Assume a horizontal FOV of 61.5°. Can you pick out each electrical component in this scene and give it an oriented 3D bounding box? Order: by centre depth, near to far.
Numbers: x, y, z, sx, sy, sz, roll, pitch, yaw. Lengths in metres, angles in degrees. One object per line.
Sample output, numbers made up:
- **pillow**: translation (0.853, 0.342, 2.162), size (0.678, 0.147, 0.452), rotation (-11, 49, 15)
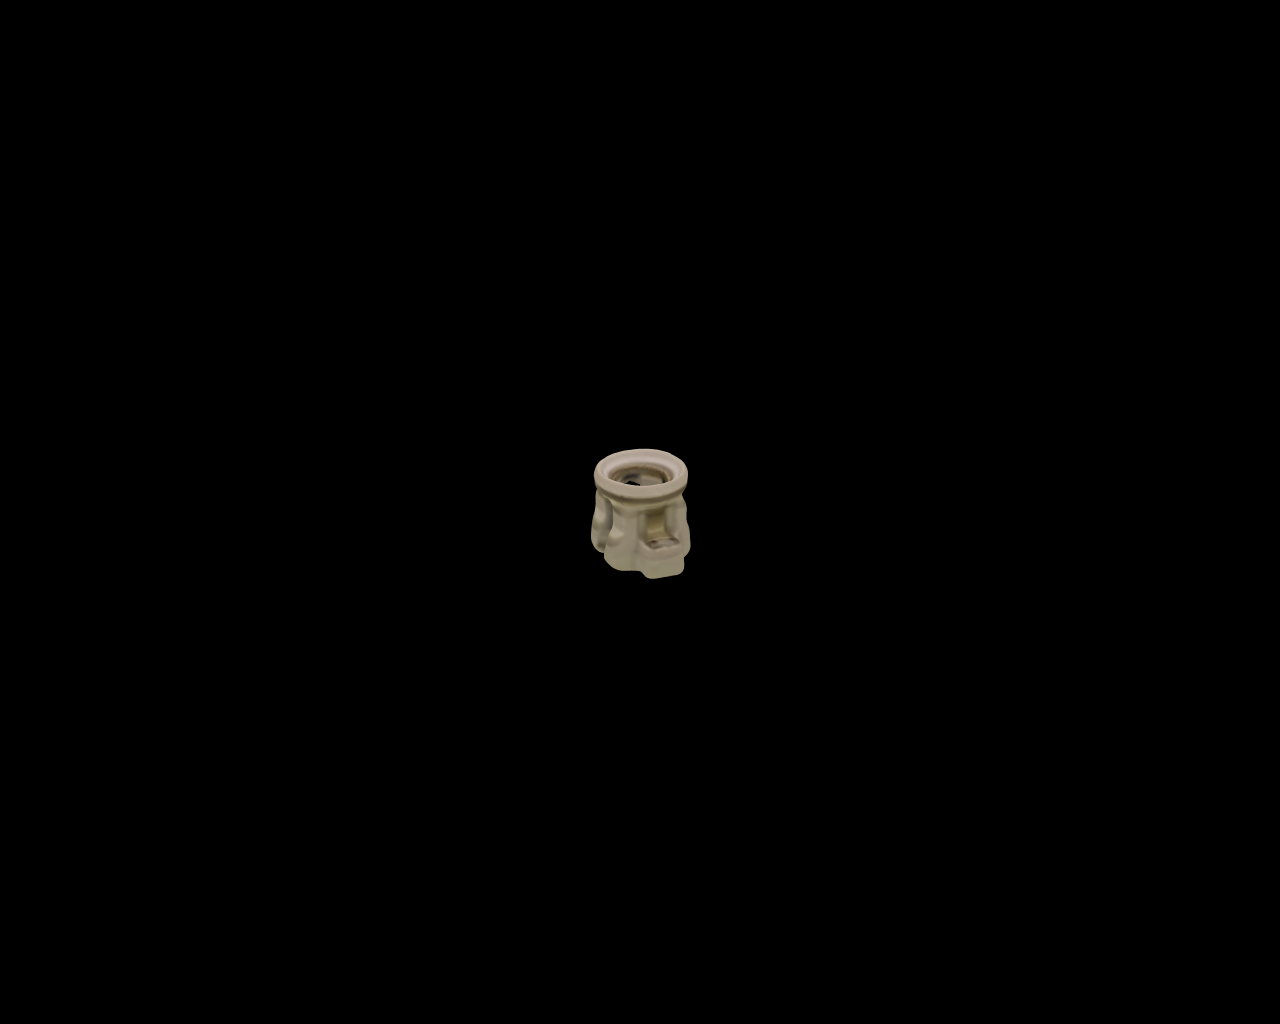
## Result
- **electrical component**: translation (0.001, -0.003, 0.650), size (0.058, 0.056, 0.078), rotation (-11, 29, -21)
